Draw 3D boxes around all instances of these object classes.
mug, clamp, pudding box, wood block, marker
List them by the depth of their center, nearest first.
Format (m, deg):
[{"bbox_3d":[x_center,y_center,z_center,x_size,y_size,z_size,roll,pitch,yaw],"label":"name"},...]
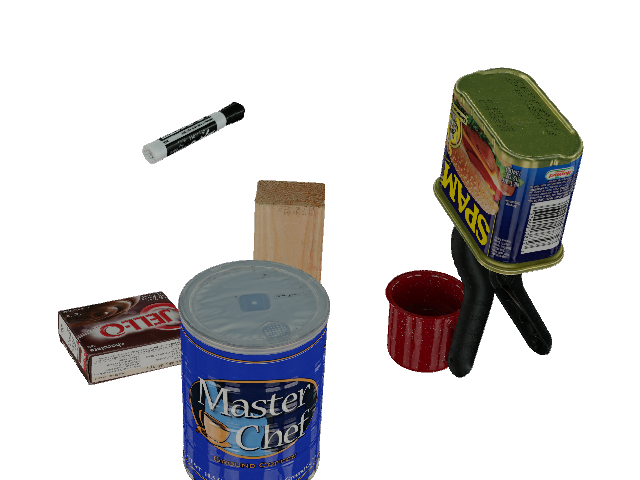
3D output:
[{"bbox_3d":[0.147,0.038,0.952,0.120,0.171,0.039,-20,7,-40],"label":"clamp"},{"bbox_3d":[-0.119,-0.105,1.028,0.120,0.020,0.020,-33,21,-36],"label":"marker"},{"bbox_3d":[-0.186,0.093,1.033,0.113,0.039,0.090,-12,29,-28],"label":"pudding box"},{"bbox_3d":[0.124,0.097,1.175,0.093,0.081,0.117,-24,40,-35],"label":"mug"},{"bbox_3d":[-0.043,0.033,1.401,0.090,0.206,0.091,3,23,-1],"label":"wood block"}]

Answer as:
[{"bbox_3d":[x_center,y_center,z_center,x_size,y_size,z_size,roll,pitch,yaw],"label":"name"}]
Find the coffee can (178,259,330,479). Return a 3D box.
[{"bbox_3d":[-0.048,0.099,0.756,0.103,0.140,0.103,2,32,-2],"label":"coffee can"}]

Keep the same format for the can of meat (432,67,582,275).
[{"bbox_3d":[0.113,-0.044,0.650,0.057,0.084,0.102,-10,42,-15],"label":"can of meat"}]
